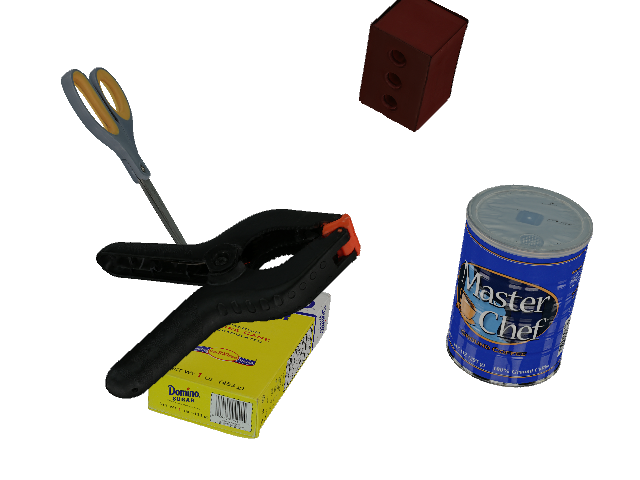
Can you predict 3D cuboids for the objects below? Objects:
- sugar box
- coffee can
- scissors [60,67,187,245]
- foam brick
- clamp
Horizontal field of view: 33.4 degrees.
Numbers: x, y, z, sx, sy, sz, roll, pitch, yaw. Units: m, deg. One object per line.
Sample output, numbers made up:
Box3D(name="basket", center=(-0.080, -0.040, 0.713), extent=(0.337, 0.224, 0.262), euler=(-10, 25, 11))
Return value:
Box3D(name="sugar box", center=(-0.062, 0.088, 0.883), extent=(0.093, 0.048, 0.176), euler=(14, 31, 13))
Box3D(name="coffee can", center=(0.166, 0.038, 0.905), extent=(0.103, 0.140, 0.103), euler=(3, 33, -2))
Box3D(name="scissors", center=(-0.168, -0.079, 0.984), extent=(0.016, 0.201, 0.096), euler=(-25, 27, 19))
Box3D(name="foam brick", center=(0.066, -0.128, 0.766), extent=(0.053, 0.051, 0.078), euler=(31, -33, 18))
Box3D(name="clamp", center=(-0.059, 0.032, 0.643), extent=(0.171, 0.120, 0.039), euler=(-15, -39, 11))
